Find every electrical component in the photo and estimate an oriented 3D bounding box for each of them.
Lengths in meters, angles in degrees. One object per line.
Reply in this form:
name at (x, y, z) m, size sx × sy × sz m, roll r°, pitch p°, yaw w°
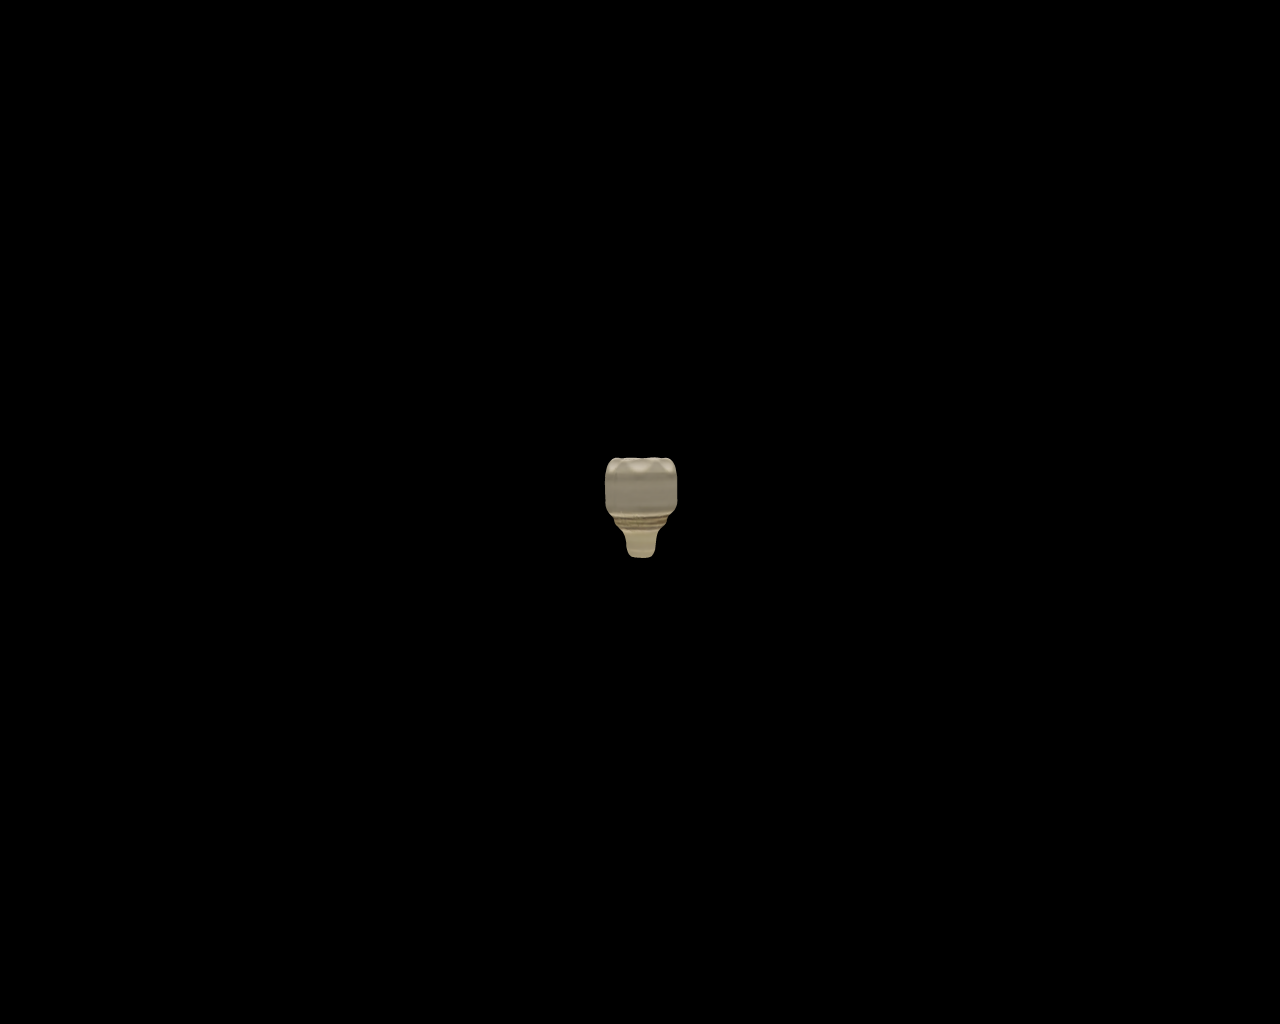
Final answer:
electrical component at (0.001, -0.003, 0.650) m, size 0.043 × 0.062 × 0.043 m, roll 0°, pitch 4°, yaw 0°
